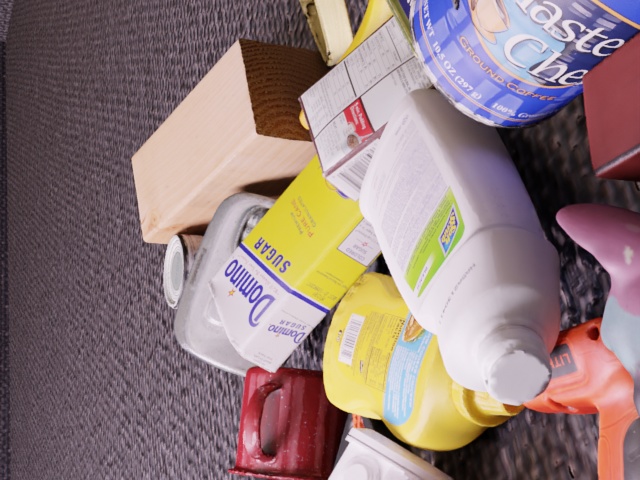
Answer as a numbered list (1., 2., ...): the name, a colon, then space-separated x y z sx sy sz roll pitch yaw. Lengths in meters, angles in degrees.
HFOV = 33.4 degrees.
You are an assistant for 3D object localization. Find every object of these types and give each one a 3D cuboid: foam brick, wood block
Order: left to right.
1. wood block: -0.076 -0.077 0.928 0.206 0.090 0.091 -37 58 48
2. foam brick: 0.161 -0.063 0.470 0.078 0.052 0.051 141 129 -59

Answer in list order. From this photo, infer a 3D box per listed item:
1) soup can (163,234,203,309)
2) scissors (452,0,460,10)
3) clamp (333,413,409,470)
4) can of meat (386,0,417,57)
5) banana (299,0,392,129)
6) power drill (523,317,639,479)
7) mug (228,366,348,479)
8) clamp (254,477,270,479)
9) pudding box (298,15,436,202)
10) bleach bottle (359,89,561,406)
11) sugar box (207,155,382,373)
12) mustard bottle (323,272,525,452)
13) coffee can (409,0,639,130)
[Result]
1. soup can: -0.084 0.031 0.965 0.069 0.102 0.068 -177 90 -67
2. scissors: 0.065 -0.193 0.545 0.096 0.016 0.202 146 135 -72
3. clamp: 0.031 0.222 0.737 0.165 0.036 0.210 -34 53 51
4. can of meat: 0.088 -0.163 0.654 0.102 0.057 0.084 -109 35 -42
5. banana: 0.034 -0.156 0.767 0.037 0.069 0.198 -75 -1 -48
6. power drill: 0.132 0.139 0.503 0.185 0.057 0.187 142 126 -61
7. mug: -0.026 0.139 0.807 0.093 0.117 0.081 0 78 28
8. clamp: -0.029 0.244 0.880 0.172 0.039 0.120 -178 91 -67
9. pudding box: 0.044 -0.094 0.711 0.114 0.039 0.090 -37 42 21
10. bleach bottle: 0.074 0.007 0.567 0.251 0.068 0.103 -97 25 -62
11. sugar box: -0.005 0.001 0.770 0.176 0.048 0.093 -48 35 12
12. mustard bottle: 0.066 0.077 0.658 0.192 0.058 0.096 12 83 67
13. coffee can: 0.120 -0.128 0.512 0.140 0.102 0.103 140 130 -59
